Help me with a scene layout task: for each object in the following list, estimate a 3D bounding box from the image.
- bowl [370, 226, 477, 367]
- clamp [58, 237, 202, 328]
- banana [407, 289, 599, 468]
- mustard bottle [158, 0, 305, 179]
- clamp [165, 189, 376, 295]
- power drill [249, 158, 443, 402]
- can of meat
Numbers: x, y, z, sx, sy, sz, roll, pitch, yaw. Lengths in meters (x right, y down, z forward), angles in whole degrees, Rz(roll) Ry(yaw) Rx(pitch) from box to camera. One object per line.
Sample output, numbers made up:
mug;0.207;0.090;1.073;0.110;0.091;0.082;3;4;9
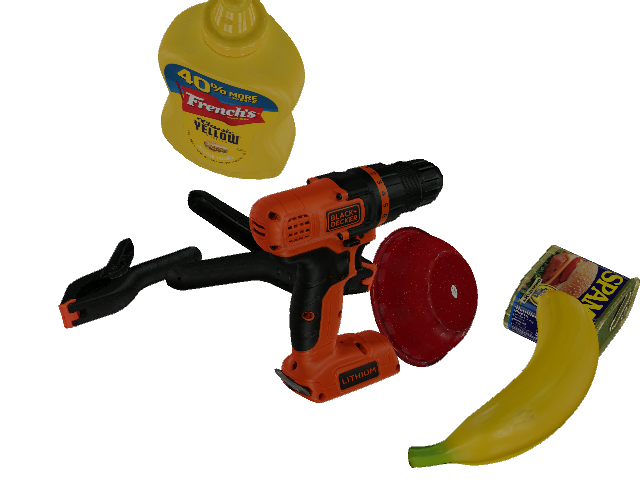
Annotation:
bowl;0.128;0.060;1.201;0.055;0.162;0.161;-11;-8;43
clamp;-0.212;0.044;1.172;0.120;0.039;0.171;-4;27;30
banana;0.127;0.078;0.632;0.070;0.037;0.197;14;31;32
mustard bottle;-0.059;-0.107;0.710;0.096;0.058;0.192;22;-22;2
clamp;-0.050;0.020;1.062;0.210;0.036;0.164;16;32;0
power drill;0.027;0.030;0.896;0.184;0.188;0.057;-16;25;-30
can of meat;0.224;0.057;0.956;0.084;0.057;0.101;26;45;26
